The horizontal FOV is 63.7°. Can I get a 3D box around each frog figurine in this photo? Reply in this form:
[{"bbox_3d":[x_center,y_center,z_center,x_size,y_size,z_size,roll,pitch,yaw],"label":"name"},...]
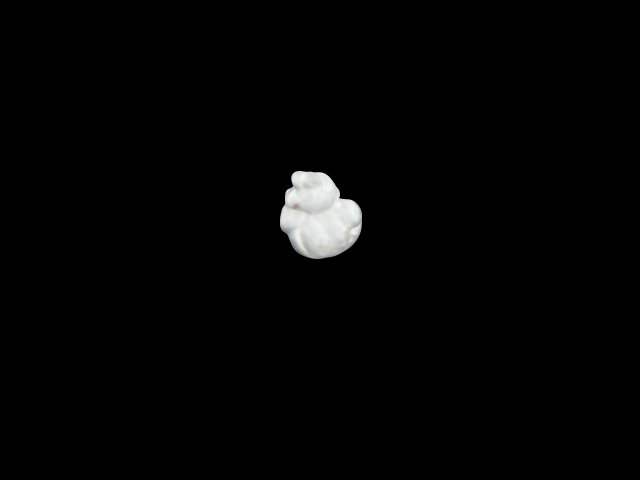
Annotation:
[{"bbox_3d":[0.003,-0.043,0.850,0.137,0.125,0.156,5,-26,2],"label":"frog figurine"}]
